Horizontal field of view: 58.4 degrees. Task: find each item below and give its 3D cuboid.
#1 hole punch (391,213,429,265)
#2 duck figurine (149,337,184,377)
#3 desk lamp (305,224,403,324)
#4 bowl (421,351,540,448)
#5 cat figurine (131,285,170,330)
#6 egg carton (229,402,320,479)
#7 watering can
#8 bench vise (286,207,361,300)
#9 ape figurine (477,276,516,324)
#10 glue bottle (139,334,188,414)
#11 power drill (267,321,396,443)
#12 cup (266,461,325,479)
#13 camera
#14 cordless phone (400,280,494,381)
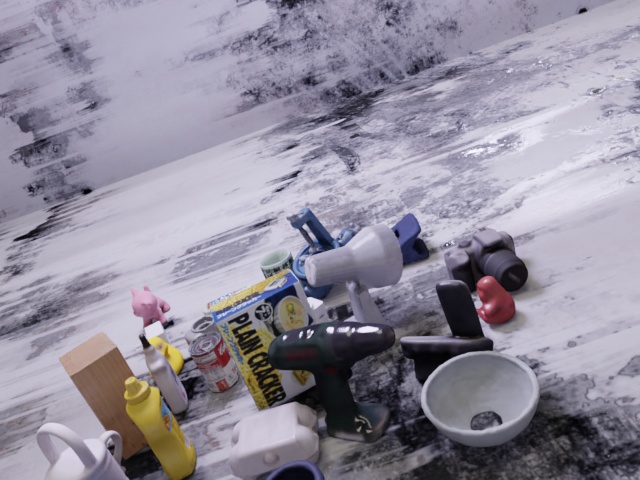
[{"bbox_3d":[0.191,0.001,1.329,0.101,0.091,0.108,-19,25,4],"label":"hole punch"},{"bbox_3d":[-0.346,0.247,1.243,0.077,0.086,0.104,-22,25,-4],"label":"duck figurine"},{"bbox_3d":[0.067,0.096,1.088,0.203,0.214,0.117,-28,26,-15],"label":"desk lamp"},{"bbox_3d":[0.237,0.243,0.834,0.167,0.075,0.167,-16,26,8],"label":"bowl"},{"bbox_3d":[-0.436,0.160,1.445,0.067,0.118,0.127,-21,25,-1],"label":"cat figurine"},{"bbox_3d":[-0.072,0.322,0.911,0.150,0.069,0.107,-18,25,5],"label":"egg carton"},{"bbox_3d":[-0.381,0.369,0.899,0.100,0.194,0.173,-16,26,10],"label":"watering can"},{"bbox_3d":[0.002,0.005,1.309,0.121,0.220,0.208,-2,31,33],"label":"bench vise"},{"bbox_3d":[0.309,0.105,1.034,0.076,0.092,0.078,-3,31,33],"label":"ape figurine"},{"bbox_3d":[-0.307,0.251,1.104,0.037,0.173,0.078,-27,26,-13],"label":"glue bottle"},{"bbox_3d":[0.035,0.212,0.888,0.228,0.209,0.076,-4,30,31],"label":"power drill"},{"bbox_3d":[-0.029,0.369,0.757,0.091,0.095,0.118,-7,28,26],"label":"cup"},{"bbox_3d":[0.333,0.044,1.128,0.143,0.101,0.136,-22,25,-3],"label":"camera"},{"bbox_3d":[0.197,0.139,0.940,0.147,0.185,0.094,-7,29,27],"label":"cordless phone"}]
